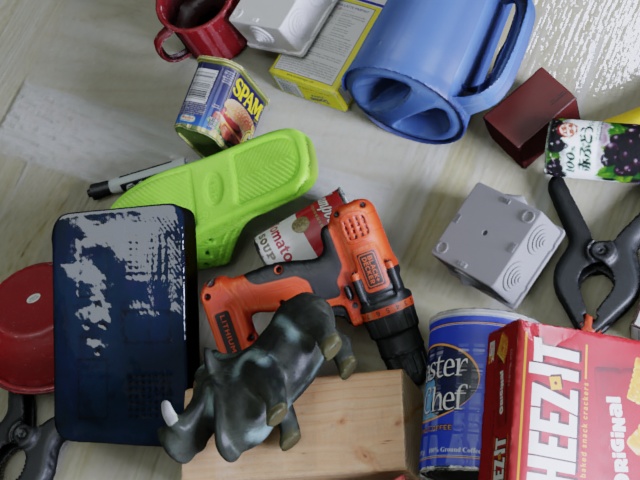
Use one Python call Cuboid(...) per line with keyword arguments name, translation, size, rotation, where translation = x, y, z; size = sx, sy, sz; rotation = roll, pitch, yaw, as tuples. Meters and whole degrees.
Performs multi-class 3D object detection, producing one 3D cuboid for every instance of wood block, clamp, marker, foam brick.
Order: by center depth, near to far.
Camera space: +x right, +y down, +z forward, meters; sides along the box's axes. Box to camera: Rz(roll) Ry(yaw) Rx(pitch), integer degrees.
Cuboid(name="wood block", translation=(-0.014, 0.180, 0.977), size=(0.206, 0.090, 0.090), rotation=(-8, 65, 16))
Cuboid(name="clamp", translation=(0.252, 0.009, 0.991), size=(0.120, 0.039, 0.171), rotation=(13, 66, 30))
Cuboid(name="foam brick", translation=(0.210, -0.119, 1.052), size=(0.078, 0.051, 0.053), rotation=(-40, 63, -1))
Cuboid(name="clamp", translation=(-0.286, 0.200, 1.089), size=(0.165, 0.036, 0.210), rotation=(12, 69, 23))
Cuboid(name="marker", translation=(-0.203, -0.067, 1.185), size=(0.121, 0.020, 0.020), rotation=(-15, 64, 12))

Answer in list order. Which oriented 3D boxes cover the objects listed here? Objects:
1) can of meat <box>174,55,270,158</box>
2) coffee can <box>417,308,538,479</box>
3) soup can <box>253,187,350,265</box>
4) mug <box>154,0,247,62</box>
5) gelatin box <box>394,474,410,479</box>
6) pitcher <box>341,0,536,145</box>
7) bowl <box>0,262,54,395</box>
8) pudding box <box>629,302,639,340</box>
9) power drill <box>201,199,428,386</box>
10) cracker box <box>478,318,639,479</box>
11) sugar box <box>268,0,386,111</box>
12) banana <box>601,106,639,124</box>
Cuboid(name="can of meat", translation=(-0.105, -0.134, 1.135), size=(0.058, 0.102, 0.084), rotation=(14, 75, 25))
Cuboid(name="coffee can", translation=(0.141, 0.141, 0.934), size=(0.103, 0.102, 0.140), rotation=(0, 68, 18))
Cuboid(name="soup can", translation=(-0.007, 0.001, 1.064), size=(0.102, 0.068, 0.068), rotation=(-30, 62, 5))
Cuboid(name="mug", translation=(-0.135, -0.244, 1.202), size=(0.117, 0.081, 0.093), rotation=(-43, 62, -3))
Cuboid(name="gelatin box", translation=(0.056, 0.239, 0.929), size=(0.073, 0.089, 0.030), rotation=(-31, 63, 4))
Cuboid(name="pitcher", translation=(0.137, -0.227, 1.080), size=(0.149, 0.145, 0.242), rotation=(26, 73, 0))
Cuboid(name="bowl", translation=(-0.288, 0.077, 1.108), size=(0.162, 0.055, 0.162), rotation=(-5, 51, 7))
Cuboid(name="pudding box", translation=(0.342, 0.061, 0.939), size=(0.114, 0.039, 0.090), rotation=(20, 74, 23))
Cuboid(name="power drill", translation=(-0.005, 0.074, 1.006), size=(0.187, 0.057, 0.184), rotation=(-20, 88, 3))
Cuboid(name="cracker box", translation=(0.241, 0.164, 0.858), size=(0.213, 0.072, 0.164), rotation=(11, 69, -11))
Cuboid(name="sugar box", translation=(0.027, -0.233, 1.164), size=(0.093, 0.048, 0.176), rotation=(23, 74, 29))
Cuboid(name="banana", translation=(0.339, -0.137, 1.028), size=(0.198, 0.037, 0.070), rotation=(-40, 43, -3))
